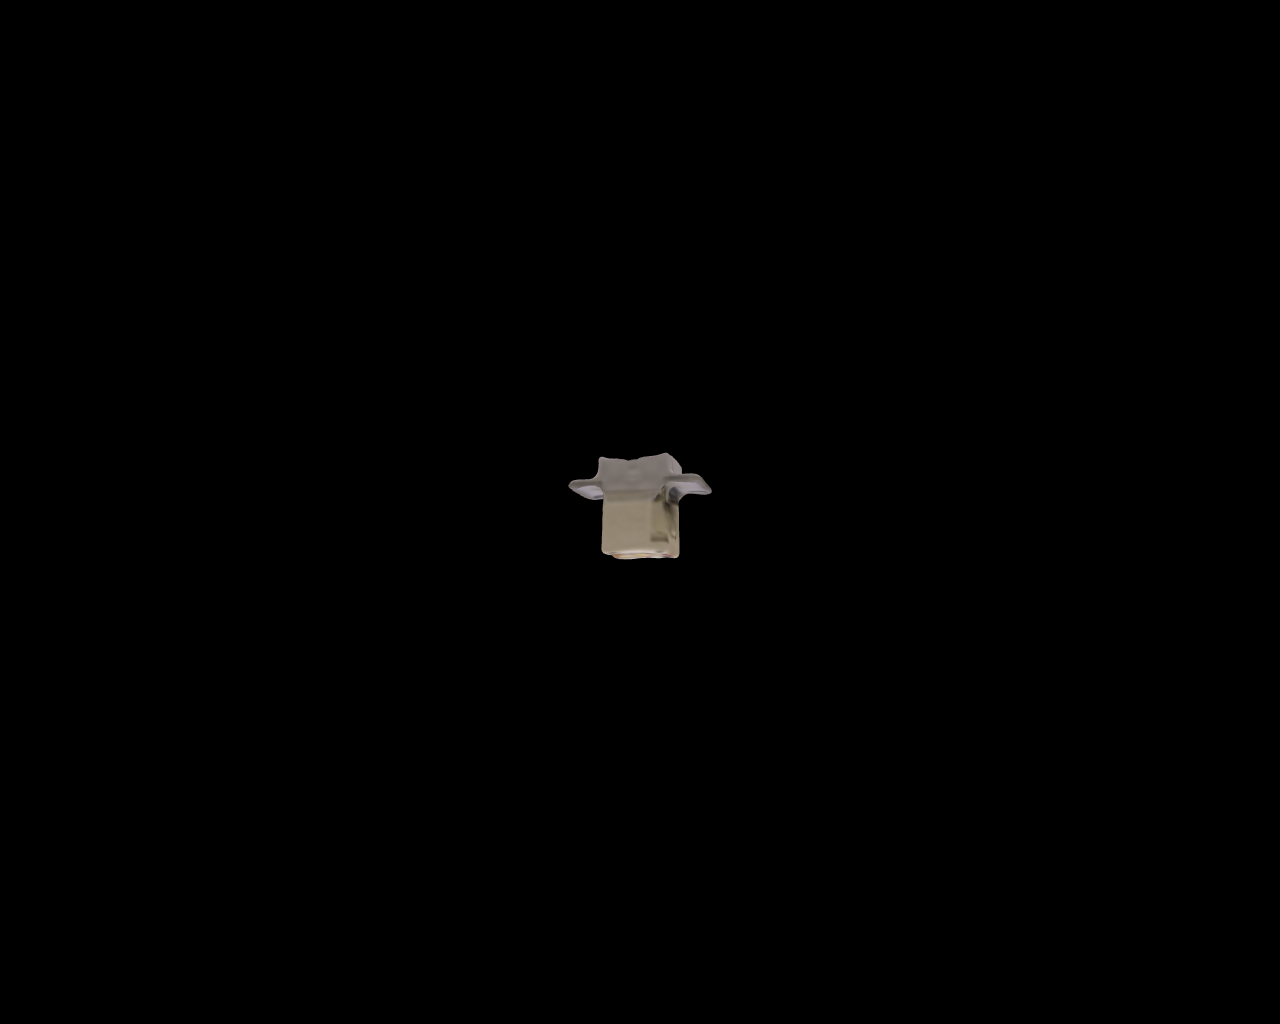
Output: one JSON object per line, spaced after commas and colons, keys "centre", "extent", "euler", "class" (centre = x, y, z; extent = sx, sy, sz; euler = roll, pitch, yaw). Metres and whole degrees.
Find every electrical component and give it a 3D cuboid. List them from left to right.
{"centre": [0.001, -0.003, 0.650], "extent": [0.081, 0.064, 0.042], "euler": [-3, -11, 16], "class": "electrical component"}
